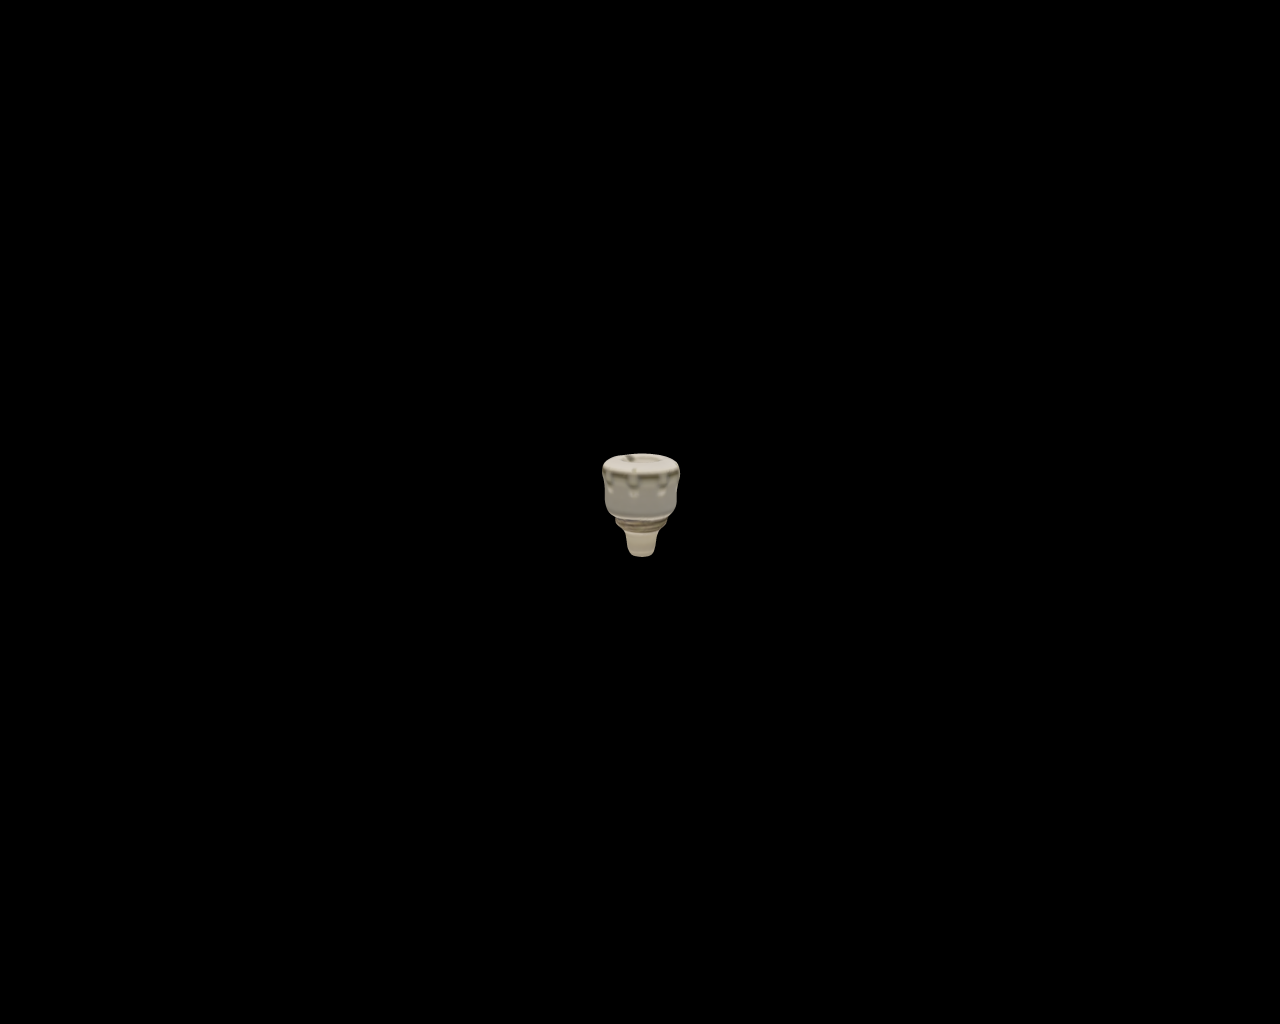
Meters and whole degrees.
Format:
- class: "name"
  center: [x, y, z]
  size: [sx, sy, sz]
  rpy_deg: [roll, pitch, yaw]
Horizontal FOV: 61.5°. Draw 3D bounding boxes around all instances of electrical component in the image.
- class: "electrical component"
  center: [0.001, -0.003, 0.650]
  size: [0.048, 0.062, 0.048]
  rpy_deg: [0, 14, 0]
